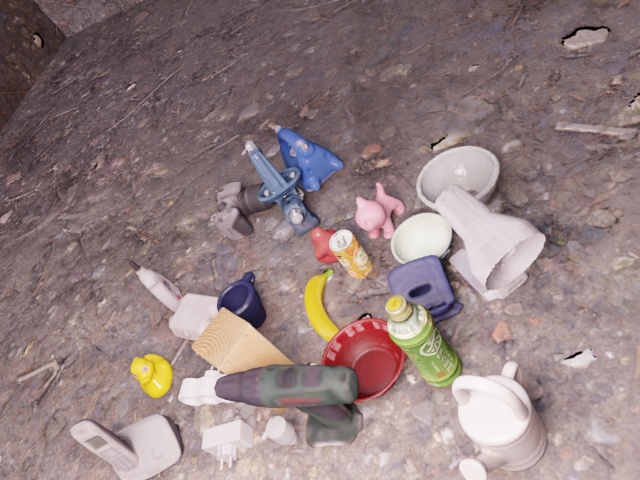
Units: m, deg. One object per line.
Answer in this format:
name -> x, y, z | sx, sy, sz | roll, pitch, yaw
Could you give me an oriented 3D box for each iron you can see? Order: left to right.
iron -> -0.056, -0.228, 1.438 | 0.119, 0.142, 0.257 | -42, 42, -5

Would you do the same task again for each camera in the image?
camera -> -0.188, -0.092, 1.438 | 0.136, 0.101, 0.143 | -14, 47, 24

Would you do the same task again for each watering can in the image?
watering can -> 0.242, 0.246, 0.785 | 0.100, 0.195, 0.173 | -13, 48, 25

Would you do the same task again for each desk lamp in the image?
desk lamp -> 0.276, 0.012, 0.952 | 0.118, 0.214, 0.202 | -38, 42, -1

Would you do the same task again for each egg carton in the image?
egg carton -> -0.267, 0.176, 1.280 | 0.149, 0.070, 0.107 | 2, 55, 35

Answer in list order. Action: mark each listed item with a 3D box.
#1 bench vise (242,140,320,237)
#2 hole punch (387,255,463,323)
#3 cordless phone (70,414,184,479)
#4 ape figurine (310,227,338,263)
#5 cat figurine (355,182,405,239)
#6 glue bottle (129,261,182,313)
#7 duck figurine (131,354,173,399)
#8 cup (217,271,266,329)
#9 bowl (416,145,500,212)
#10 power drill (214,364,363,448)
bench vise -> -0.084, -0.128, 1.310 | 0.121, 0.220, 0.206 | -46, 43, -9
hole punch -> 0.187, 0.094, 1.031 | 0.108, 0.091, 0.101 | -24, 44, 14
cordless phone -> -0.362, 0.377, 1.083 | 0.147, 0.186, 0.094 | -31, 43, 7
ape figurine -> 0.011, 0.004, 1.227 | 0.075, 0.092, 0.078 | 27, 71, 45
cat figurine -> 0.116, -0.061, 1.194 | 0.067, 0.118, 0.128 | 0, 54, 34
glue bottle -> -0.389, 0.102, 1.350 | 0.037, 0.174, 0.078 | -39, 42, -1
duck figurine -> -0.375, 0.284, 1.246 | 0.077, 0.086, 0.104 | -34, 42, 4
cup -> -0.153, 0.135, 1.221 | 0.091, 0.095, 0.118 | 0, 54, 34
bowl -> 0.284, -0.106, 1.153 | 0.167, 0.075, 0.167 | -18, 46, 20
power drill -> -0.029, 0.267, 0.937 | 0.229, 0.209, 0.075 | -15, 47, 23
